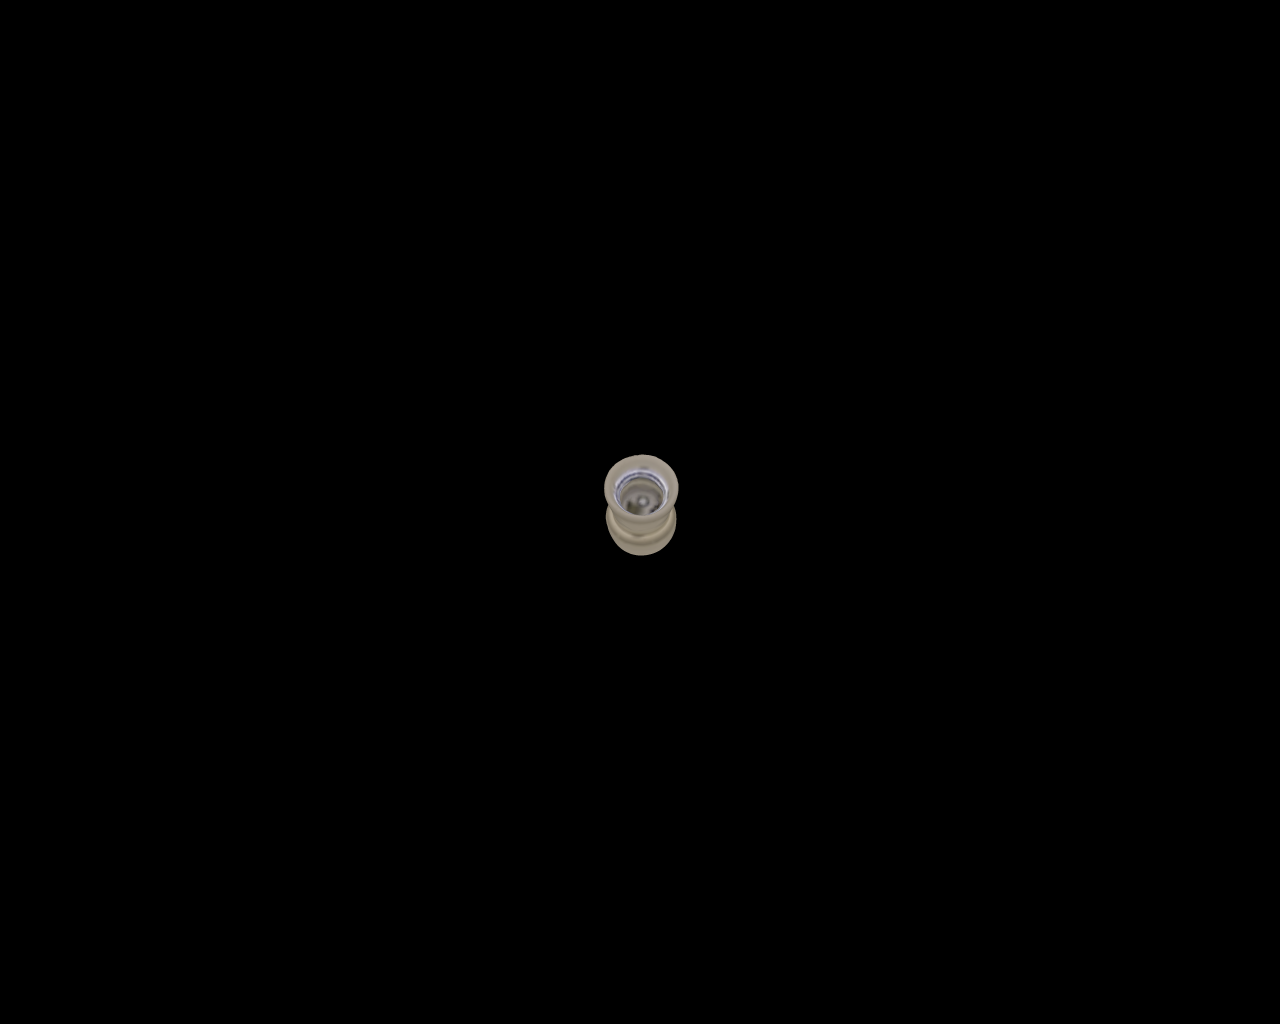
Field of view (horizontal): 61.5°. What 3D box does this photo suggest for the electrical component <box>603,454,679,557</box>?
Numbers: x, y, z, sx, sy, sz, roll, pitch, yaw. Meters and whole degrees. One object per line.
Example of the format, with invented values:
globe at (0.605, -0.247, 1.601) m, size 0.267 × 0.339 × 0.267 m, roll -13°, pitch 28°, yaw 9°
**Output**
electrical component at (0.001, -0.003, 0.650) m, size 0.045 × 0.045 × 0.055 m, roll 0°, pitch -28°, yaw 0°
